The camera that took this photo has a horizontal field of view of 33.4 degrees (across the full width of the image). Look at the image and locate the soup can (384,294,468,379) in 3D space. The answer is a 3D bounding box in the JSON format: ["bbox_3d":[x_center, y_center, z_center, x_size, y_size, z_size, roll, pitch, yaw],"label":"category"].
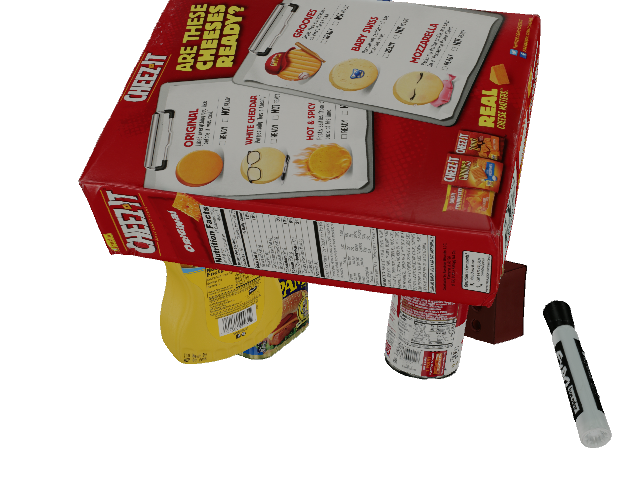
[{"bbox_3d":[0.094,0.061,0.923,0.068,0.102,0.068,5,22,-2],"label":"soup can"}]

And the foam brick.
[{"bbox_3d":[0.177,0.062,1.106,0.051,0.078,0.053,-14,20,-42],"label":"foam brick"}]

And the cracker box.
[{"bbox_3d":[0.002,-0.057,0.581,0.214,0.164,0.072,7,-38,13],"label":"cracker box"}]

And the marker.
[{"bbox_3d":[0.164,0.082,0.690,0.020,0.020,0.121,0,38,-2],"label":"marker"}]

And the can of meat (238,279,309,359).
[{"bbox_3d":[-0.053,0.061,1.074,0.058,0.084,0.101,13,28,30],"label":"can of meat"}]

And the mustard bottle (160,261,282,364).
[{"bbox_3d":[-0.075,-0.001,0.783,0.096,0.192,0.058,-20,43,-25],"label":"mustard bottle"}]
